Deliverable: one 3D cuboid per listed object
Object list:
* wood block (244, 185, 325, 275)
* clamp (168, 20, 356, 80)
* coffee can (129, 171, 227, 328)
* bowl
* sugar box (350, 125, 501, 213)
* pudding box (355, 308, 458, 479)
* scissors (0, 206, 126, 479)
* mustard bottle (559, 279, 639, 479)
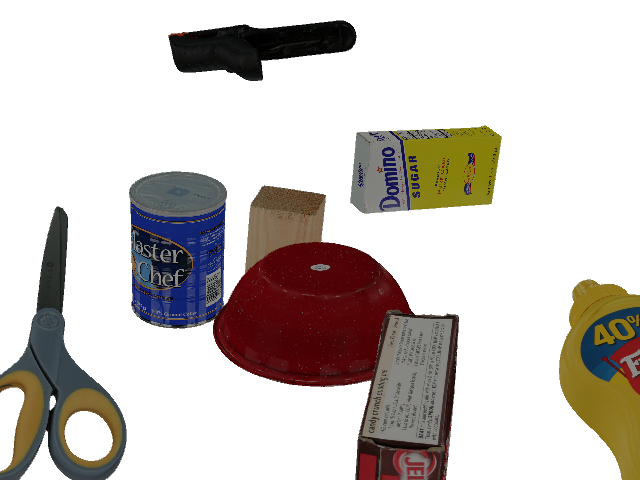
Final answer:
[{"bbox_3d":[-0.052,0.041,1.451,0.090,0.206,0.090,9,22,6],"label":"wood block"},{"bbox_3d":[-0.057,-0.160,0.879,0.120,0.039,0.172,-16,22,-35],"label":"clamp"},{"bbox_3d":[-0.154,0.009,1.156,0.103,0.140,0.103,3,27,-2],"label":"coffee can"},{"bbox_3d":[-0.001,0.045,0.810,0.162,0.055,0.162,1,25,-1],"label":"bowl"},{"bbox_3d":[0.127,-0.086,1.287,0.176,0.093,0.048,-7,26,-22],"label":"sugar box"},{"bbox_3d":[0.038,0.095,0.469,0.039,0.090,0.113,6,25,6],"label":"pudding box"},{"bbox_3d":[-0.144,0.063,0.629,0.096,0.201,0.016,18,-44,-4],"label":"scissors"},{"bbox_3d":[0.192,0.084,0.609,0.096,0.058,0.192,-11,35,-9],"label":"mustard bottle"}]
